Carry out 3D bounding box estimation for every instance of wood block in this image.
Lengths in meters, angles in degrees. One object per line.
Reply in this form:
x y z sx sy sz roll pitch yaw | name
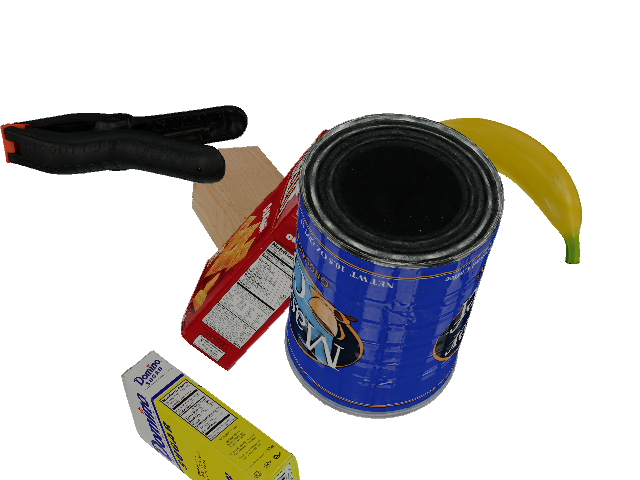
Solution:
-0.089 -0.037 1.335 0.090 0.090 0.206 -6 29 -22 | wood block

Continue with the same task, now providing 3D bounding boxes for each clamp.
-0.133 -0.072 0.750 0.171 0.039 0.120 6 18 12 | clamp

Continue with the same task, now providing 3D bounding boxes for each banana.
0.150 -0.060 0.880 0.037 0.070 0.198 6 29 -44 | banana

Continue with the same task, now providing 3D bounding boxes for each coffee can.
0.035 0.017 0.578 0.102 0.103 0.140 0 -40 -6 | coffee can

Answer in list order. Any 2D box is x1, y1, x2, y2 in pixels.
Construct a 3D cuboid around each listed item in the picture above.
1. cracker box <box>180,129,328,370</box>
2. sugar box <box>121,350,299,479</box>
-0.045 0.006 1.087 0.072 0.214 0.164 37 25 -12 | cracker box
-0.094 0.176 0.916 0.176 0.093 0.048 28 52 31 | sugar box
